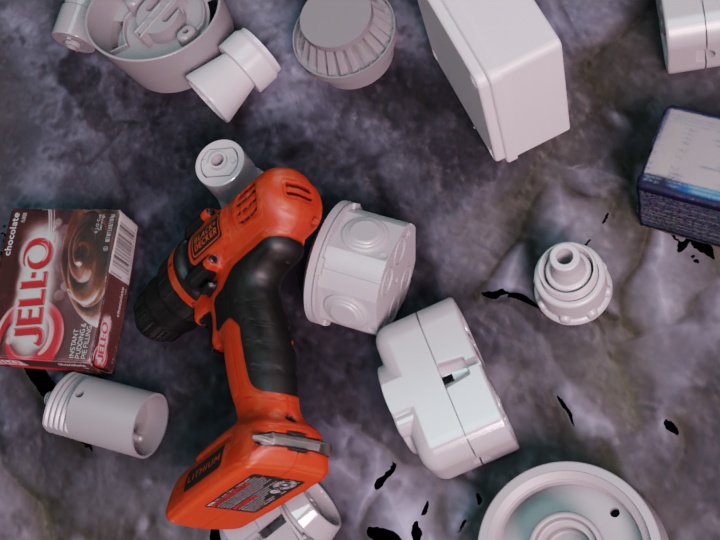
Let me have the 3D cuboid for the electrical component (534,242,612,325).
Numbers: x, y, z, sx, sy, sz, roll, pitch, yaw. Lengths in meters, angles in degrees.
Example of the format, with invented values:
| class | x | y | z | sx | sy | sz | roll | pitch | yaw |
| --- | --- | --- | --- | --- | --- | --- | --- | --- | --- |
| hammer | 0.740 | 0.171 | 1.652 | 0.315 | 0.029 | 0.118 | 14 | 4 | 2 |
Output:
| class | x | y | z | sx | sy | sz | roll | pitch | yaw |
| --- | --- | --- | --- | --- | --- | --- | --- | --- | --- |
| electrical component | 0.126 | 0.003 | 0.647 | 0.048 | 0.062 | 0.048 | -6 | 68 | 14 |

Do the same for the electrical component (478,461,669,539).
| class | x | y | z | sx | sy | sz | roll | pitch | yaw |
| --- | --- | --- | --- | --- | --- | --- | --- | --- | --- |
| electrical component | 0.116 | 0.157 | 0.590 | 0.108 | 0.060 | 0.108 | -6 | 68 | 14 |

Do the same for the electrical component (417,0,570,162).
| class | x | y | z | sx | sy | sz | roll | pitch | yaw |
| --- | --- | --- | --- | --- | --- | --- | --- | --- | --- |
| electrical component | 0.085 | -0.143 | 0.691 | 0.056 | 0.108 | 0.108 | -27 | 64 | 2 |

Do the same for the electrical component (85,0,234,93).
| class | x | y | z | sx | sy | sz | roll | pitch | yaw |
| --- | --- | --- | --- | --- | --- | --- | --- | --- | --- |
| electrical component | -0.146 | -0.182 | 0.798 | 0.099 | 0.064 | 0.099 | -6 | 68 | 14 |

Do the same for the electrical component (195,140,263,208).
| class | x | y | z | sx | sy | sz | roll | pitch | yaw |
| --- | --- | --- | --- | --- | --- | --- | --- | --- | --- |
| electrical component | -0.085 | -0.060 | 0.732 | 0.044 | 0.065 | 0.044 | -6 | 67 | 14 |

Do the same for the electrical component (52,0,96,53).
| class | x | y | z | sx | sy | sz | roll | pitch | yaw |
| --- | --- | --- | --- | --- | --- | --- | --- | --- | --- |
| electrical component | -0.215 | -0.204 | 0.841 | 0.044 | 0.044 | 0.065 | 12 | 78 | 20 |

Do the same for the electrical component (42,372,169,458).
| class | x | y | z | sx | sy | sz | roll | pitch | yaw |
| --- | --- | --- | --- | --- | --- | --- | --- | --- | --- |
| electrical component | -0.173 | 0.094 | 0.710 | 0.081 | 0.043 | 0.043 | 11 | 73 | 20 |

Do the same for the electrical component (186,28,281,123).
| class | x | y | z | sx | sy | sz | roll | pitch | yaw |
| --- | --- | --- | --- | --- | --- | --- | --- | --- | --- |
| electrical component | -0.091 | -0.141 | 0.777 | 0.055 | 0.045 | 0.045 | -44 | 64 | -4 |

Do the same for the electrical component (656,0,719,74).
| class | x | y | z | sx | sy | sz | roll | pitch | yaw |
| --- | --- | --- | --- | --- | --- | --- | --- | --- | --- |
| electrical component | 0.223 | -0.180 | 0.694 | 0.059 | 0.053 | 0.095 | -7 | 68 | 14 |

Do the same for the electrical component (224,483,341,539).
| class | x | y | z | sx | sy | sz | roll | pitch | yaw |
| --- | --- | --- | --- | --- | --- | --- | --- | --- | --- |
| electrical component | -0.045 | 0.154 | 0.648 | 0.055 | 0.048 | 0.066 | -40 | 64 | 7 |

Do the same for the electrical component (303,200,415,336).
| class | x | y | z | sx | sy | sz | roll | pitch | yaw |
| --- | --- | --- | --- | --- | --- | --- | --- | --- | --- |
| electrical component | 0.000 | 0.000 | 0.676 | 0.051 | 0.080 | 0.080 | 16 | 75 | 16 |

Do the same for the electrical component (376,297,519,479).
| class | x | y | z | sx | sy | sz | roll | pitch | yaw |
| --- | --- | --- | --- | --- | --- | --- | --- | --- | --- |
| electrical component | 0.049 | 0.073 | 0.647 | 0.059 | 0.053 | 0.095 | -24 | 65 | 6 |
